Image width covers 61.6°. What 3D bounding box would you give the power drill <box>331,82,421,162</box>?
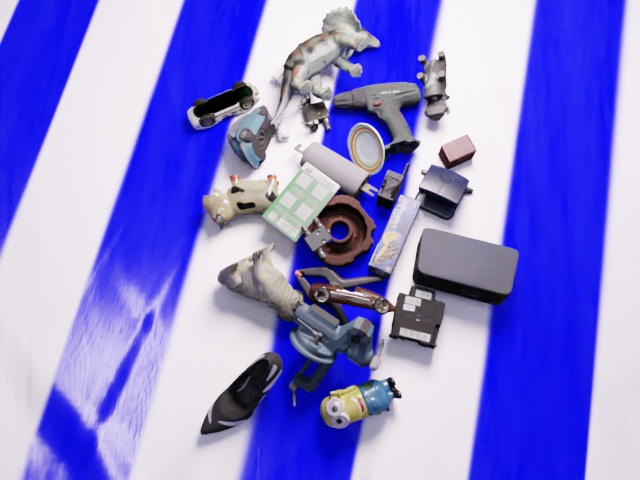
[{"bbox_3d":[0.161,-0.311,1.400,0.232,0.086,0.207,-14,67,-1],"label":"power drill"}]

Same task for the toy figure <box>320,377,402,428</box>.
[{"bbox_3d":[0.089,0.365,1.206,0.180,0.089,0.082,-20,62,-12],"label":"toy figure"}]

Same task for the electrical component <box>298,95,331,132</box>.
[{"bbox_3d":[-0.016,-0.335,1.427,0.078,0.045,0.102,-11,74,2],"label":"electrical component"}]

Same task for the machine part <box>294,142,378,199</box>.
[{"bbox_3d":[0.038,-0.177,1.362,0.243,0.079,0.079,33,79,10],"label":"machine part"}]

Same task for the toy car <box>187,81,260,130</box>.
[{"bbox_3d":[-0.259,-0.362,1.445,0.202,0.056,0.073,-25,68,-5],"label":"toy car"}]

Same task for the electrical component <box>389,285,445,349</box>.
[{"bbox_3d":[0.230,0.177,1.261,0.115,0.058,0.134,15,75,6],"label":"electrical component"}]

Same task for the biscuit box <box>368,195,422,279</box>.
[{"bbox_3d":[0.183,-0.010,1.314,0.059,0.062,0.202,23,77,8],"label":"biscuit box"}]

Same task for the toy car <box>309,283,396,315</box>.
[{"bbox_3d":[0.075,0.132,1.230,0.202,0.089,0.053,10,84,4],"label":"toy car"}]

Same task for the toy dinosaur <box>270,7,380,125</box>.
[{"bbox_3d":[-0.011,-0.469,1.407,0.405,0.131,0.192,-34,54,-10],"label":"toy dinosaur"}]

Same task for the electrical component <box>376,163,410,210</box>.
[{"bbox_3d":[0.183,-0.143,1.346,0.048,0.074,0.119,21,81,8],"label":"electrical component"}]

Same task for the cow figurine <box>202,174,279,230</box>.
[{"bbox_3d":[-0.199,-0.096,1.353,0.195,0.085,0.127,-3,73,-2],"label":"cow figurine"}]

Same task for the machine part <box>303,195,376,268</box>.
[{"bbox_3d":[0.049,-0.019,1.329,0.179,0.056,0.179,-1,75,4],"label":"machine part"}]

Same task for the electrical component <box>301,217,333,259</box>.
[{"bbox_3d":[-0.003,-0.004,1.285,0.063,0.021,0.094,-33,85,-6],"label":"electrical component"}]

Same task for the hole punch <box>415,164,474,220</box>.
[{"bbox_3d":[0.304,-0.128,1.330,0.142,0.092,0.116,24,73,13],"label":"hole punch"}]

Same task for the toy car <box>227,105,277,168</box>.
[{"bbox_3d":[-0.187,-0.273,1.393,0.103,0.109,0.161,9,65,24],"label":"toy car"}]

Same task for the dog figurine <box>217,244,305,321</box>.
[{"bbox_3d":[-0.140,0.127,1.285,0.172,0.121,0.190,-25,91,30],"label":"dog figurine"}]

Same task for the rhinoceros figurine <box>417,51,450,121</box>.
[{"bbox_3d":[0.297,-0.399,1.399,0.073,0.112,0.190,-5,61,19],"label":"rhinoceros figurine"}]

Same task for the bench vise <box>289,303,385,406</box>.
[{"bbox_3d":[0.014,0.260,1.210,0.224,0.129,0.240,29,110,-6],"label":"bench vise"}]

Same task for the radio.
[{"bbox_3d":[0.339,0.063,1.265,0.230,0.073,0.131,14,60,8],"label":"radio"}]

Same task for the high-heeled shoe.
[{"bbox_3d":[-0.179,0.346,1.192,0.249,0.145,0.086,-44,76,-10],"label":"high-heeled shoe"}]
